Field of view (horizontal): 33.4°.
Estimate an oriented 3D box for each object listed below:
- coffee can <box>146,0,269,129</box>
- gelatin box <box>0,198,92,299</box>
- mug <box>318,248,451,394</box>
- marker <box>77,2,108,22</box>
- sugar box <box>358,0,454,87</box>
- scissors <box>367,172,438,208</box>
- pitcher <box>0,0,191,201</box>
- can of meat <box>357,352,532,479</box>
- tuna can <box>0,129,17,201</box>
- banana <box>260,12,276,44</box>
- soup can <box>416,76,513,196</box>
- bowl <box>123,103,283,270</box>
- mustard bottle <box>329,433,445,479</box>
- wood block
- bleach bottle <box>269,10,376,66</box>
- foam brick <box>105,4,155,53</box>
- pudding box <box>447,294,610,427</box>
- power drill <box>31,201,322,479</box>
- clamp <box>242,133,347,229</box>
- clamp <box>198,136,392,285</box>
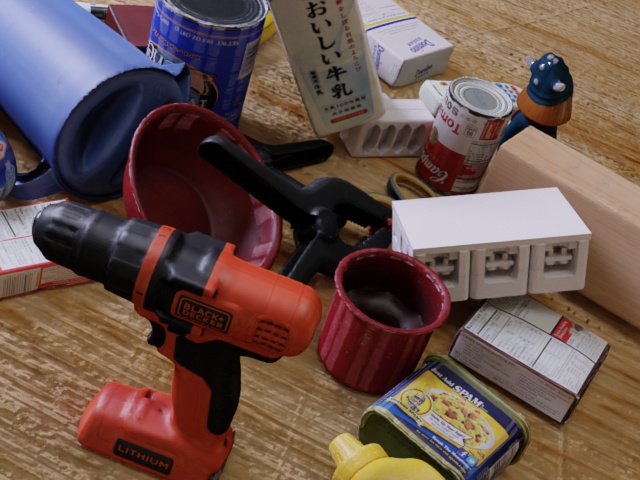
[{"bbox_3d":[-0.113,-0.168,1.003,0.102,0.140,0.103,11,40,-10],"label":"coffee can"},{"bbox_3d":[-0.227,0.006,0.842,0.089,0.030,0.073,-12,47,-32],"label":"gelatin box"},{"bbox_3d":[0.045,0.059,0.848,0.093,0.082,0.117,6,41,-16],"label":"mug"},{"bbox_3d":[-0.204,-0.243,1.152,0.121,0.020,0.020,-1,43,-22],"label":"marker"},{"bbox_3d":[0.061,-0.249,1.245,0.093,0.048,0.176,-22,58,-40],"label":"sugar box"},{"bbox_3d":[0.108,0.006,0.988,0.096,0.016,0.202,-10,47,-29],"label":"scissors"},{"bbox_3d":[-0.245,-0.146,0.948,0.148,0.145,0.243,-7,40,-49],"label":"pitcher"},{"bbox_3d":[0.090,0.144,0.787,0.102,0.057,0.083,38,45,23],"label":"can of meat"},{"bbox_3d":[-0.286,-0.062,0.854,0.086,0.086,0.033,28,38,11],"label":"tuna can"},{"bbox_3d":[-0.091,-0.232,1.175,0.070,0.037,0.197,10,34,20],"label":"banana"},{"bbox_3d":[0.143,-0.102,1.059,0.068,0.102,0.068,11,40,-10],"label":"soup can"},{"bbox_3d":[-0.106,-0.029,0.879,0.161,0.055,0.162,26,52,-39],"label":"bowl"},{"bbox_3d":[0.067,0.199,0.682,0.058,0.096,0.192,-18,51,-35],"label":"mustard bottle"},{"bbox_3d":[0.254,-0.011,1.000,0.206,0.091,0.090,32,31,17],"label":"wood block"},{"bbox_3d":[-0.030,-0.246,1.064,0.068,0.250,0.103,-36,51,6],"label":"bleach bottle"},{"bbox_3d":[-0.183,-0.195,1.078,0.051,0.053,0.078,-6,46,-27],"label":"foam brick"},{"bbox_3d":[0.176,0.092,0.896,0.113,0.039,0.089,30,39,17],"label":"pudding box"},{"bbox_3d":[-0.107,0.071,0.691,0.184,0.188,0.057,22,41,1],"label":"power drill"},{"bbox_3d":[-0.052,-0.060,0.982,0.171,0.039,0.120,4,36,-23],"label":"clamp"},{"bbox_3d":[-0.006,0.001,0.901,0.209,0.036,0.164,6,67,-44],"label":"clamp"}]
